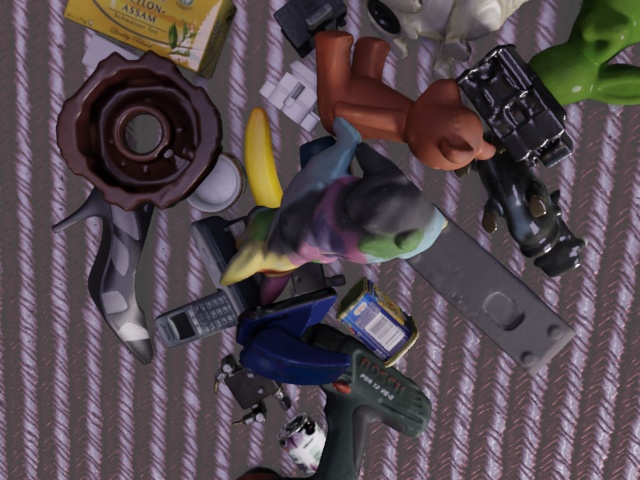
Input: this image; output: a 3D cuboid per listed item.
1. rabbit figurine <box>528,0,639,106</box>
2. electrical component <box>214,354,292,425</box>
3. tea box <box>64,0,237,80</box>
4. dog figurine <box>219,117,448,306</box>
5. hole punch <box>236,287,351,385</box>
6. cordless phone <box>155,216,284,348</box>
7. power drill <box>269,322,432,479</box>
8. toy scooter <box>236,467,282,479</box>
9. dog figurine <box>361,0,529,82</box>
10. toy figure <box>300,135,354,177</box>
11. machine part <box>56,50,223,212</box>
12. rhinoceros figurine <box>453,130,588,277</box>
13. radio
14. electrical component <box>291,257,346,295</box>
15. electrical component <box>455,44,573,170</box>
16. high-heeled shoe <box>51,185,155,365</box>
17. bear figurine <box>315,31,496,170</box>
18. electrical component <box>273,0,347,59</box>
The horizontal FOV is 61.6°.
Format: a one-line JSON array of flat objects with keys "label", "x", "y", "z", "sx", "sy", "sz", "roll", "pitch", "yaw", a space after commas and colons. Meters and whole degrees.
[{"label": "rabbit figurine", "x": 0.310, "y": -0.219, "z": 0.606, "sx": 0.159, "sy": 0.121, "sz": 0.170, "roll": 35, "pitch": 118, "yaw": -9}, {"label": "electrical component", "x": -0.093, "y": 0.196, "z": 0.712, "sx": 0.078, "sy": 0.045, "sz": 0.102, "roll": -24, "pitch": 97, "yaw": 8}, {"label": "tea box", "x": -0.197, "y": -0.268, "z": 0.634, "sx": 0.170, "sy": 0.068, "sz": 0.098, "roll": 21, "pitch": 100, "yaw": 1}, {"label": "dog figurine", "x": -0.001, "y": -0.002, "z": 0.565, "sx": 0.219, "sy": 0.192, "sz": 0.108, "roll": -46, "pitch": 138, "yaw": 10}, {"label": "hole punch", "x": -0.032, "y": 0.120, "z": 0.598, "sx": 0.116, "sy": 0.142, "sz": 0.092, "roll": -11, "pitch": 70, "yaw": -17}, {"label": "cordless phone", "x": -0.154, "y": 0.057, "z": 0.684, "sx": 0.184, "sy": 0.089, "sz": 0.146, "roll": -24, "pitch": 94, "yaw": 27}, {"label": "power drill", "x": 0.009, "y": 0.219, "z": 0.665, "sx": 0.232, "sy": 0.086, "sz": 0.207, "roll": 27, "pitch": 64, "yaw": -1}, {"label": "toy scooter", "x": -0.038, "y": 0.369, "z": 0.691, "sx": 0.184, "sy": 0.135, "sz": 0.075, "roll": 19, "pitch": 101, "yaw": 1}, {"label": "dog figurine", "x": 0.159, "y": -0.296, "z": 0.604, "sx": 0.172, "sy": 0.121, "sz": 0.190, "roll": 40, "pitch": 85, "yaw": -6}, {"label": "toy figure", "x": 0.022, "y": -0.050, "z": 0.661, "sx": 0.064, "sy": 0.058, "sz": 0.154, "roll": -18, "pitch": 102, "yaw": 12}, {"label": "machine part", "x": -0.198, "y": -0.119, "z": 0.609, "sx": 0.179, "sy": 0.056, "sz": 0.179, "roll": 0, "pitch": 93, "yaw": 0}, {"label": "rhinoceros figurine", "x": 0.235, "y": -0.043, "z": 0.629, "sx": 0.073, "sy": 0.112, "sz": 0.190, "roll": -35, "pitch": 80, "yaw": 33}, {"label": "radio", "x": 0.178, "y": 0.048, "z": 0.629, "sx": 0.229, "sy": 0.131, "sz": 0.073, "roll": 40, "pitch": 98, "yaw": -3}, {"label": "electrical component", "x": -0.017, "y": 0.041, "z": 0.694, "sx": 0.094, "sy": 0.021, "sz": 0.063, "roll": -10, "pitch": 99, "yaw": 5}, {"label": "electrical component", "x": 0.212, "y": -0.138, "z": 0.565, "sx": 0.058, "sy": 0.115, "sz": 0.134, "roll": -37, "pitch": 93, "yaw": 34}, {"label": "high-heeled shoe", "x": -0.233, "y": 0.031, "z": 0.698, "sx": 0.145, "sy": 0.086, "sz": 0.248, "roll": -32, "pitch": 116, "yaw": -22}, {"label": "bear figurine", "x": 0.093, "y": -0.150, "z": 0.582, "sx": 0.196, "sy": 0.120, "sz": 0.131, "roll": 19, "pitch": 112, "yaw": 35}, {"label": "electrical component", "x": -0.011, "y": -0.250, "z": 0.600, "sx": 0.075, "sy": 0.119, "sz": 0.047, "roll": -36, "pitch": 94, "yaw": 11}]
